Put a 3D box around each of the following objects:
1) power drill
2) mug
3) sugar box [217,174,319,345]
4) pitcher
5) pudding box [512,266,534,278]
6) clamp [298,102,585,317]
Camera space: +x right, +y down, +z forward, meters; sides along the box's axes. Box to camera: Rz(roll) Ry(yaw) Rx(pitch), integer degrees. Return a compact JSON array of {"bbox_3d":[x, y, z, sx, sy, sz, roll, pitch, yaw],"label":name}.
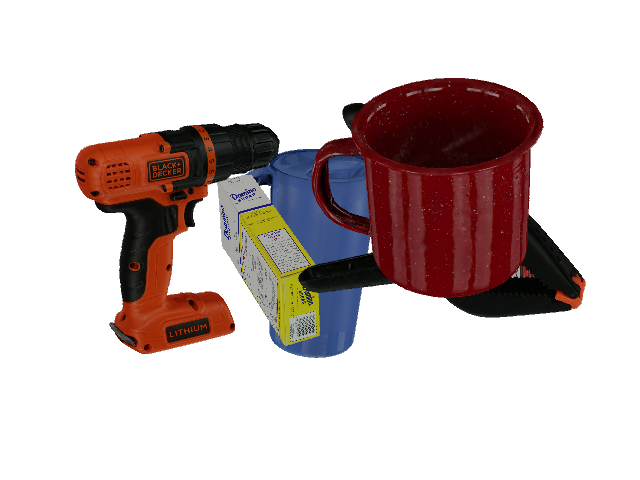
[{"bbox_3d":[-0.116,-0.006,0.923,0.184,0.188,0.057,-12,20,-29],"label":"power drill"},{"bbox_3d":[0.053,-0.026,0.545,0.117,0.081,0.093,1,36,11],"label":"mug"},{"bbox_3d":[-0.054,0.016,1.092,0.048,0.093,0.176,-14,41,-17],"label":"sugar box"},{"bbox_3d":[-0.013,0.016,1.307,0.149,0.243,0.144,16,23,27],"label":"pitcher"},{"bbox_3d":[0.149,0.013,1.026,0.114,0.039,0.090,18,-28,21],"label":"pudding box"},{"bbox_3d":[0.090,-0.006,0.767,0.210,0.165,0.036,16,36,12],"label":"clamp"}]
